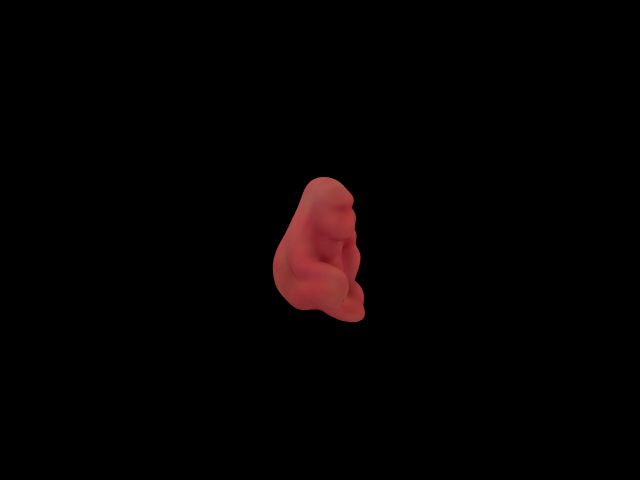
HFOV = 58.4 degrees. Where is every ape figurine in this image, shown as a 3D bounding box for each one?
[{"bbox_3d":[0.004,0.001,0.400,0.076,0.092,0.078,16,32,27],"label":"ape figurine"}]
